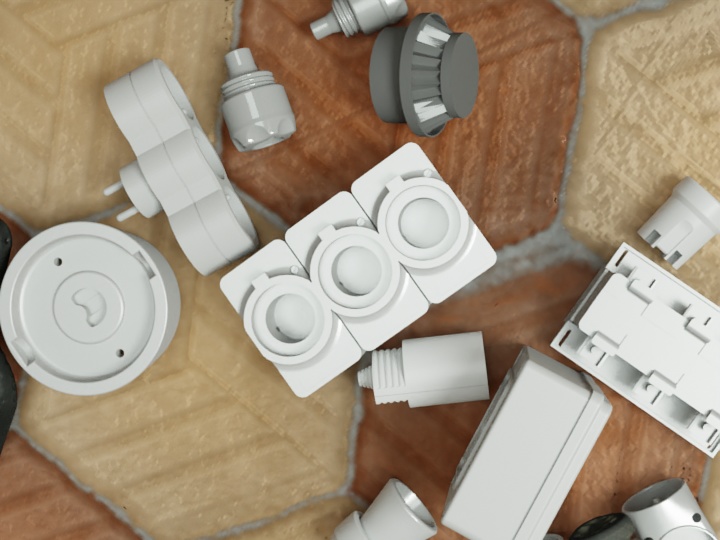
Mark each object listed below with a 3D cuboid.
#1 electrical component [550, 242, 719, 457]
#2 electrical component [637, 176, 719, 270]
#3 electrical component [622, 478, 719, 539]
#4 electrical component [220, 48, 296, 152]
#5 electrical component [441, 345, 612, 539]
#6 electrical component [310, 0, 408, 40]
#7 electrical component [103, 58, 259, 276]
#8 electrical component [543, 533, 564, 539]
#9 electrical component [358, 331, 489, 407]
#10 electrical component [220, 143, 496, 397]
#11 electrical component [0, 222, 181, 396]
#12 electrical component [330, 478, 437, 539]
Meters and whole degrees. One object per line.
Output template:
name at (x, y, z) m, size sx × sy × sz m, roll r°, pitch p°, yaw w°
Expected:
electrical component at (0.190, 0.050, 0.656) m, size 0.121 × 0.063 × 0.078 m, roll 35°, pitch 95°, yaw 4°
electrical component at (0.200, -0.028, 0.665) m, size 0.040 × 0.040 × 0.046 m, roll 44°, pitch 102°, yaw 3°
electrical component at (0.185, 0.182, 0.671) m, size 0.079 × 0.044 × 0.077 m, roll -28°, pitch 89°, yaw 6°
electrical component at (-0.069, -0.110, 0.687) m, size 0.043 × 0.043 × 0.062 m, roll -19°, pitch 89°, yaw 6°
electrical component at (0.098, 0.107, 0.645) m, size 0.056 × 0.109 × 0.108 m, roll 28°, pitch 94°, yaw 7°
electrical component at (-0.002, -0.164, 0.683) m, size 0.061 × 0.035 × 0.035 m, roll -24°, pitch 89°, yaw 9°
electrical component at (-0.129, -0.058, 0.690) m, size 0.074 × 0.052 × 0.138 m, roll -28°, pitch 89°, yaw 6°
electrical component at (0.119, 0.197, 0.681) m, size 0.040 × 0.040 × 0.046 m, roll -23°, pitch 94°, yaw 6°
electrical component at (0.039, 0.065, 0.682) m, size 0.081 × 0.043 × 0.043 m, roll -7°, pitch 91°, yaw 6°
electrical component at (0.000, 0.000, 0.674) m, size 0.150 × 0.062 × 0.089 m, roll -36°, pitch 88°, yaw 6°
electrical component at (-0.168, 0.023, 0.693) m, size 0.108 × 0.060 × 0.108 m, roll 0°, pitch 92°, yaw 6°
electrical component at (0.015, 0.167, 0.687) m, size 0.055 × 0.045 × 0.045 m, roll -42°, pitch 88°, yaw 6°
